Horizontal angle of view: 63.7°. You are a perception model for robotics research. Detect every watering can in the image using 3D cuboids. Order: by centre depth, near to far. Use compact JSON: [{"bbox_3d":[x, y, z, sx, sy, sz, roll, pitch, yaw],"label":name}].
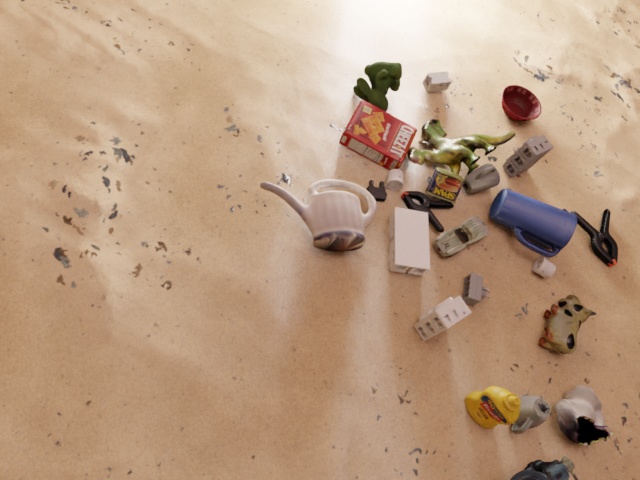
[{"bbox_3d":[0.004,-0.074,1.475,0.348,0.229,0.102,1,-26,-16],"label":"watering can"}]

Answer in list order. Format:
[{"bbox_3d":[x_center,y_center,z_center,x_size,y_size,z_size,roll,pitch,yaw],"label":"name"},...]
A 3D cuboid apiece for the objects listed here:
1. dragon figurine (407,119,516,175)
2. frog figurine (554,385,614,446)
[{"bbox_3d":[0.453,-0.335,1.737,0.415,0.245,0.119,-34,-22,-28],"label":"dragon figurine"},{"bbox_3d":[0.701,0.467,1.397,0.137,0.120,0.162,13,25,1],"label":"frog figurine"}]
